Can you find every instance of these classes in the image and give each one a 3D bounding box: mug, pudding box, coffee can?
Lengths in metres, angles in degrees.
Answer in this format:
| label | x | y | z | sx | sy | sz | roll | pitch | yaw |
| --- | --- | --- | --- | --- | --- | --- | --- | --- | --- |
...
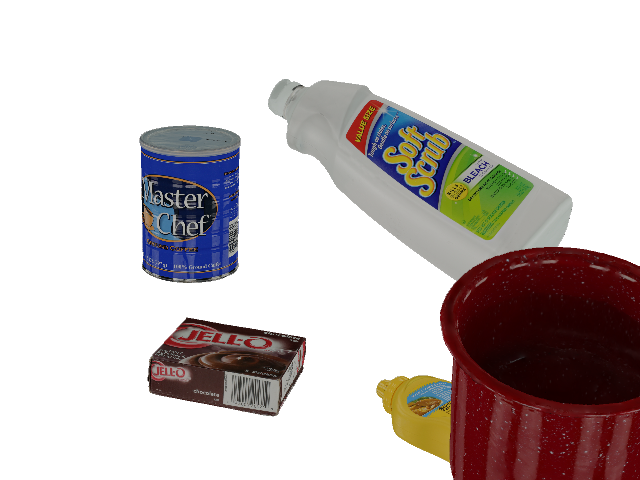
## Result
| label | x | y | z | sx | sy | sz | roll | pitch | yaw |
| --- | --- | --- | --- | --- | --- | --- | --- | --- | --- |
| mug | 0.103 | 0.063 | 0.406 | 0.117 | 0.081 | 0.093 | 7 | 37 | 13 |
| pudding box | -0.076 | 0.104 | 0.897 | 0.113 | 0.039 | 0.090 | 10 | 20 | 10 |
| coffee can | -0.135 | -0.040 | 1.109 | 0.103 | 0.140 | 0.103 | 2 | 20 | -1 |

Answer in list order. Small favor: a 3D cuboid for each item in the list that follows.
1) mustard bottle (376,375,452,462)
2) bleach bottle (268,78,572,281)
| label | x | y | z | sx | sy | sz | roll | pitch | yaw |
| --- | --- | --- | --- | --- | --- | --- | --- | --- | --- |
| mustard bottle | 0.126 | 0.175 | 1.030 | 0.096 | 0.058 | 0.192 | -16 | 25 | -39 |
| bleach bottle | 0.059 | -0.051 | 0.812 | 0.251 | 0.102 | 0.068 | 32 | -30 | 23 |
